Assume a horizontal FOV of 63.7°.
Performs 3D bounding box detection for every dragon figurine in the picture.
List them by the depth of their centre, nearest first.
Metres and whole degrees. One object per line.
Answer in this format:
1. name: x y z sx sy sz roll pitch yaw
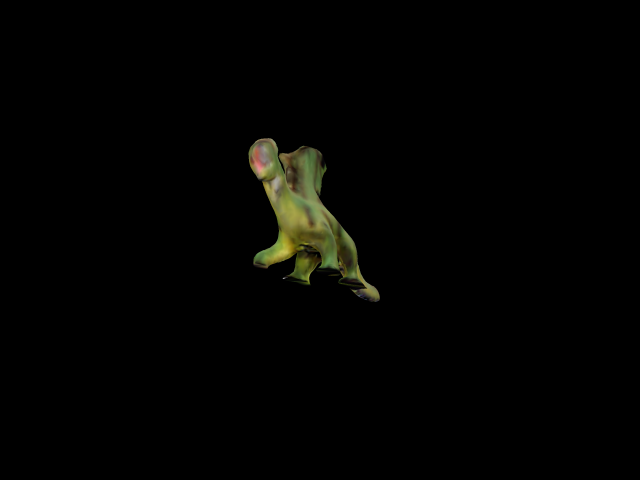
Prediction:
1. dragon figurine: 0.003 -0.043 0.850 0.121 0.247 0.406 -10 -21 26
